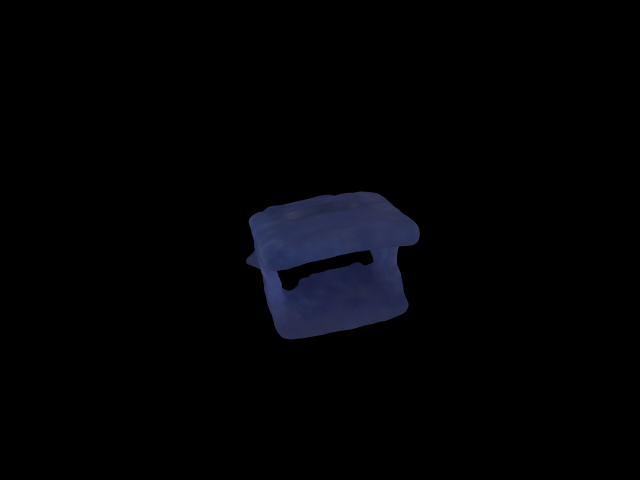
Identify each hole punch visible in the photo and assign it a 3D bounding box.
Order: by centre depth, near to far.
[{"bbox_3d":[0.004,0.001,0.400,0.109,0.091,0.101,-11,47,-11],"label":"hole punch"}]
